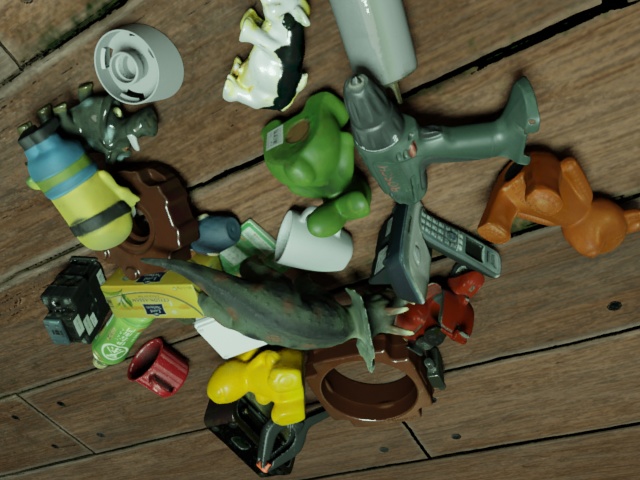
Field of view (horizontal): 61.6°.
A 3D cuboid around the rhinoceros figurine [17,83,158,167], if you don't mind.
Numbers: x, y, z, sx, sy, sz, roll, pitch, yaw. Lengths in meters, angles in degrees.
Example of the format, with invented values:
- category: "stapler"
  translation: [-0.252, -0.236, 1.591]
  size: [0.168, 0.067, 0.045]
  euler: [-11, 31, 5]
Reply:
- category: "rhinoceros figurine"
  translation: [-0.315, -0.148, 0.737]
  size: [0.190, 0.073, 0.112]
  euler: [-11, 124, 18]

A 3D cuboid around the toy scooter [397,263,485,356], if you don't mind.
- category: "toy scooter"
  translation: [0.185, 0.121, 0.828]
  size: [0.075, 0.135, 0.184]
  euler: [30, 128, -16]

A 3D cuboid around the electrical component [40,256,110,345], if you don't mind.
- category: "electrical component"
  translation: [-0.416, 0.111, 0.920]
  size: [0.058, 0.134, 0.114]
  euler: [2, 126, 8]

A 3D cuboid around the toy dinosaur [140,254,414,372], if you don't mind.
- category: "toy dinosaur"
  translation: [-0.044, 0.103, 0.777]
  size: [0.404, 0.192, 0.131]
  euler: [12, 92, -32]

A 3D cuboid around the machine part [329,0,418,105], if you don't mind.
- category: "machine part"
  translation: [0.051, -0.258, 0.586]
  size: [0.079, 0.079, 0.242]
  euler: [-11, 125, 17]

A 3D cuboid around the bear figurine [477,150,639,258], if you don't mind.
- category: "bear figurine"
  translation: [0.319, -0.025, 0.699]
  size: [0.196, 0.132, 0.120]
  euler: [36, 142, -12]

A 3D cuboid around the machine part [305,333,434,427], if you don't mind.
- category: "machine part"
  translation: [0.090, 0.241, 0.970]
  size: [0.202, 0.087, 0.200]
  euler: [-17, 124, 20]

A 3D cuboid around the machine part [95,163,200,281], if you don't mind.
- category: "machine part"
  translation: [-0.268, -0.027, 0.800]
  size: [0.180, 0.056, 0.179]
  euler: [7, 110, 19]

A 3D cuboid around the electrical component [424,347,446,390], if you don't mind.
- category: "electrical component"
  translation: [0.204, 0.223, 0.950]
  size: [0.021, 0.063, 0.093]
  euler: [-15, 133, 21]

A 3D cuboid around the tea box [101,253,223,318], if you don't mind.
- category: "tea box"
  translation: [-0.251, 0.072, 0.873]
  size: [0.170, 0.098, 0.068]
  euler: [-3, 120, 16]

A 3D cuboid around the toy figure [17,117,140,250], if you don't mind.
- category: "toy figure"
  translation: [-0.321, -0.067, 0.707]
  size: [0.082, 0.089, 0.180]
  euler: [-5, 129, 36]

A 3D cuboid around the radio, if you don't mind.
- category: "radio"
  translation: [-0.128, 0.363, 1.073]
  size: [0.073, 0.131, 0.229]
  euler: [-20, 122, 24]

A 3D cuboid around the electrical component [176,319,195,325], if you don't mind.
- category: "electrical component"
  translation: [-0.237, 0.120, 0.957]
  size: [0.102, 0.045, 0.078]
  euler: [30, 155, -11]

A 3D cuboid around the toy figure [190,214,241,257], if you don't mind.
- category: "toy figure"
  translation: [-0.199, -0.001, 0.845]
  size: [0.155, 0.064, 0.057]
  euler: [-11, 163, 23]

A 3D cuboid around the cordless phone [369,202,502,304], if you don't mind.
- category: "cordless phone"
  translation: [0.171, 0.034, 0.753]
  size: [0.184, 0.147, 0.088]
  euler: [24, 137, -8]

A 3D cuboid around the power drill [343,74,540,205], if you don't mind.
- category: "power drill"
  translation: [0.145, -0.127, 0.636]
  size: [0.207, 0.086, 0.231]
  euler: [-15, 150, 6]

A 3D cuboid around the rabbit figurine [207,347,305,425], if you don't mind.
- category: "rabbit figurine"
  translation: [-0.113, 0.235, 0.951]
  size: [0.173, 0.162, 0.121]
  euler: [-9, 129, 0]

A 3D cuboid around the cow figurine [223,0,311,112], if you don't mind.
- category: "cow figurine"
  translation: [-0.049, -0.230, 0.631]
  size: [0.098, 0.068, 0.167]
  euler: [19, 132, -12]

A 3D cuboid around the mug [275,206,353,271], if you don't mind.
- category: "mug"
  translation: [-0.002, -0.002, 0.803]
  size: [0.107, 0.081, 0.109]
  euler: [16, 124, -18]

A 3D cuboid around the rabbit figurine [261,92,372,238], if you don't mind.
- category: "rabbit figurine"
  translation: [0.020, -0.082, 0.702]
  size: [0.121, 0.159, 0.170]
  euler: [-32, 133, 18]
